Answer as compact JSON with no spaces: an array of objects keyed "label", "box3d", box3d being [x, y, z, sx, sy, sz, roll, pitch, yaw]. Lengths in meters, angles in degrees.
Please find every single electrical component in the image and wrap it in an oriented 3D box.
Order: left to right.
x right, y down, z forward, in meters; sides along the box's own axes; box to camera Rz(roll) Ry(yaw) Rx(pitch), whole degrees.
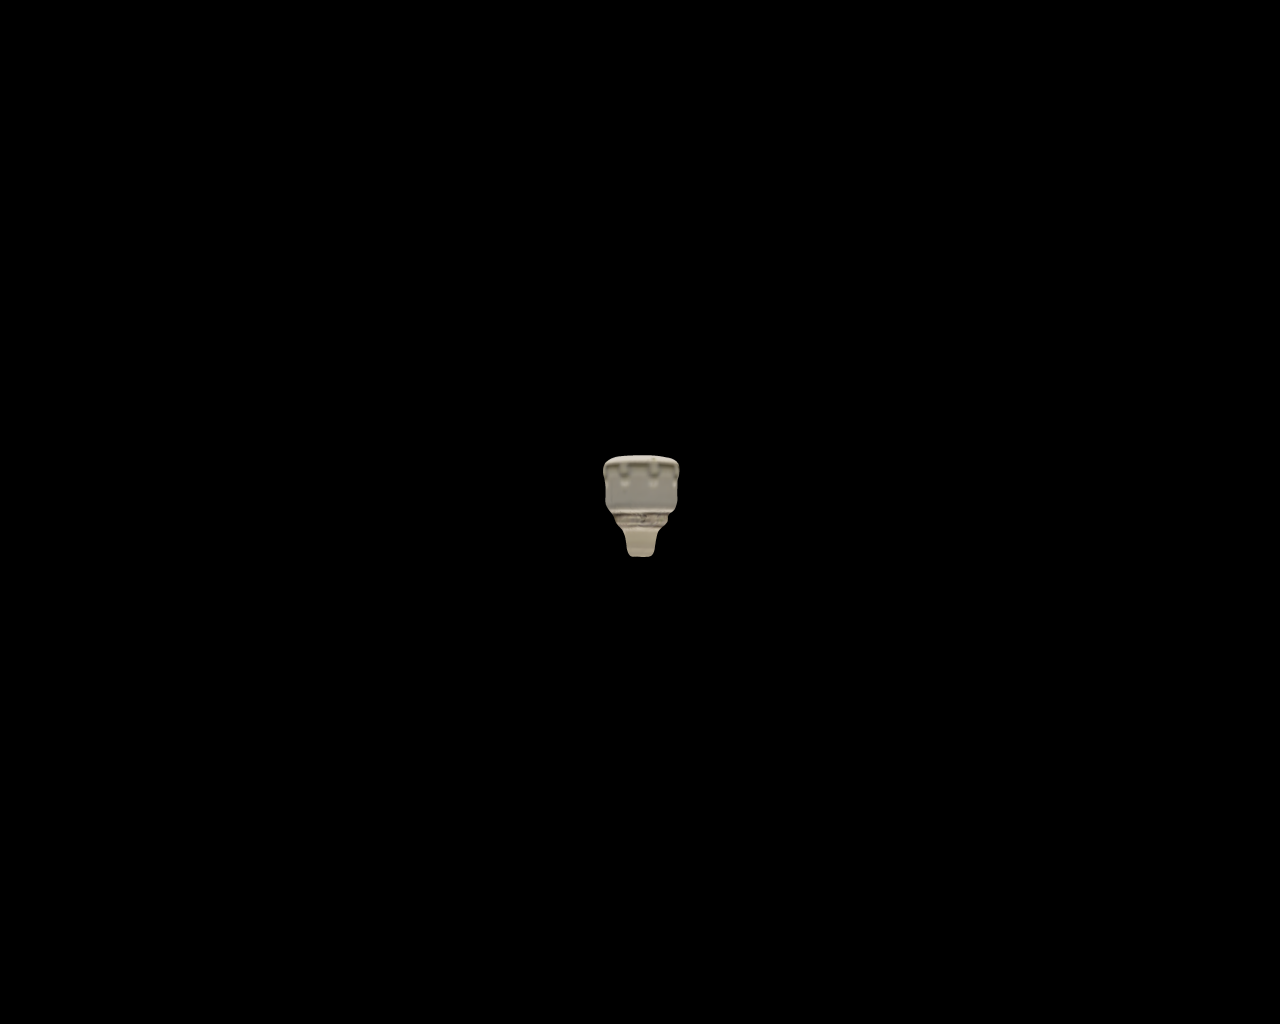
[{"label":"electrical component","box3d":[0.001,-0.003,0.650,0.048,0.062,0.048,0,-4,0]}]
